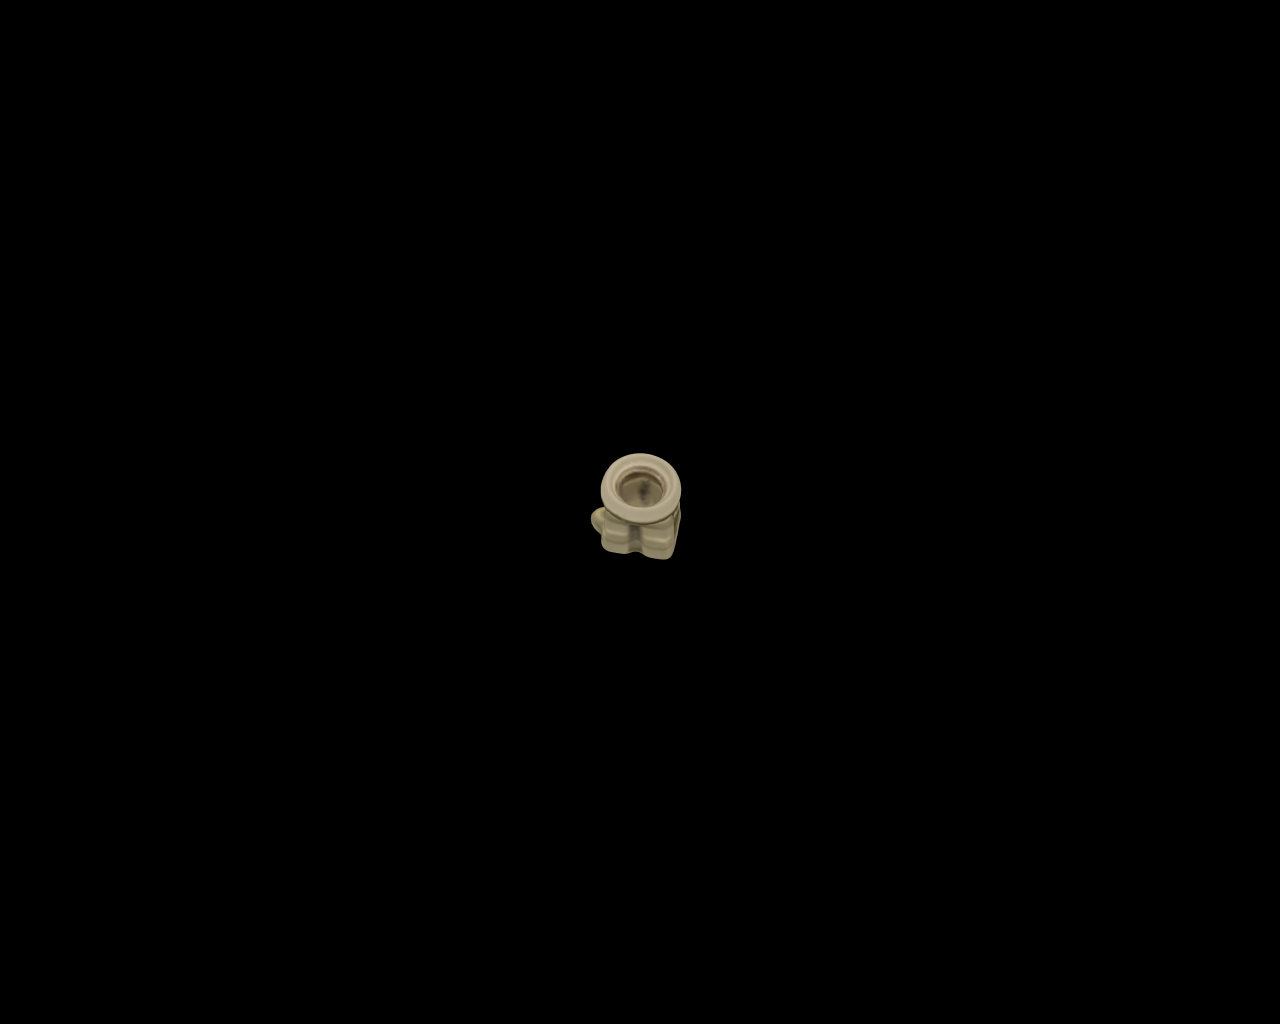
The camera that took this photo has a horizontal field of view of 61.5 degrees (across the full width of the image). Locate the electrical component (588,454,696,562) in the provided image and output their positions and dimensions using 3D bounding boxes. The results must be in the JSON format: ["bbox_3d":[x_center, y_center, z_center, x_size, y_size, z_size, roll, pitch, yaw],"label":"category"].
[{"bbox_3d":[0.001,-0.003,0.650,0.066,0.048,0.055,8,-33,5],"label":"electrical component"}]
